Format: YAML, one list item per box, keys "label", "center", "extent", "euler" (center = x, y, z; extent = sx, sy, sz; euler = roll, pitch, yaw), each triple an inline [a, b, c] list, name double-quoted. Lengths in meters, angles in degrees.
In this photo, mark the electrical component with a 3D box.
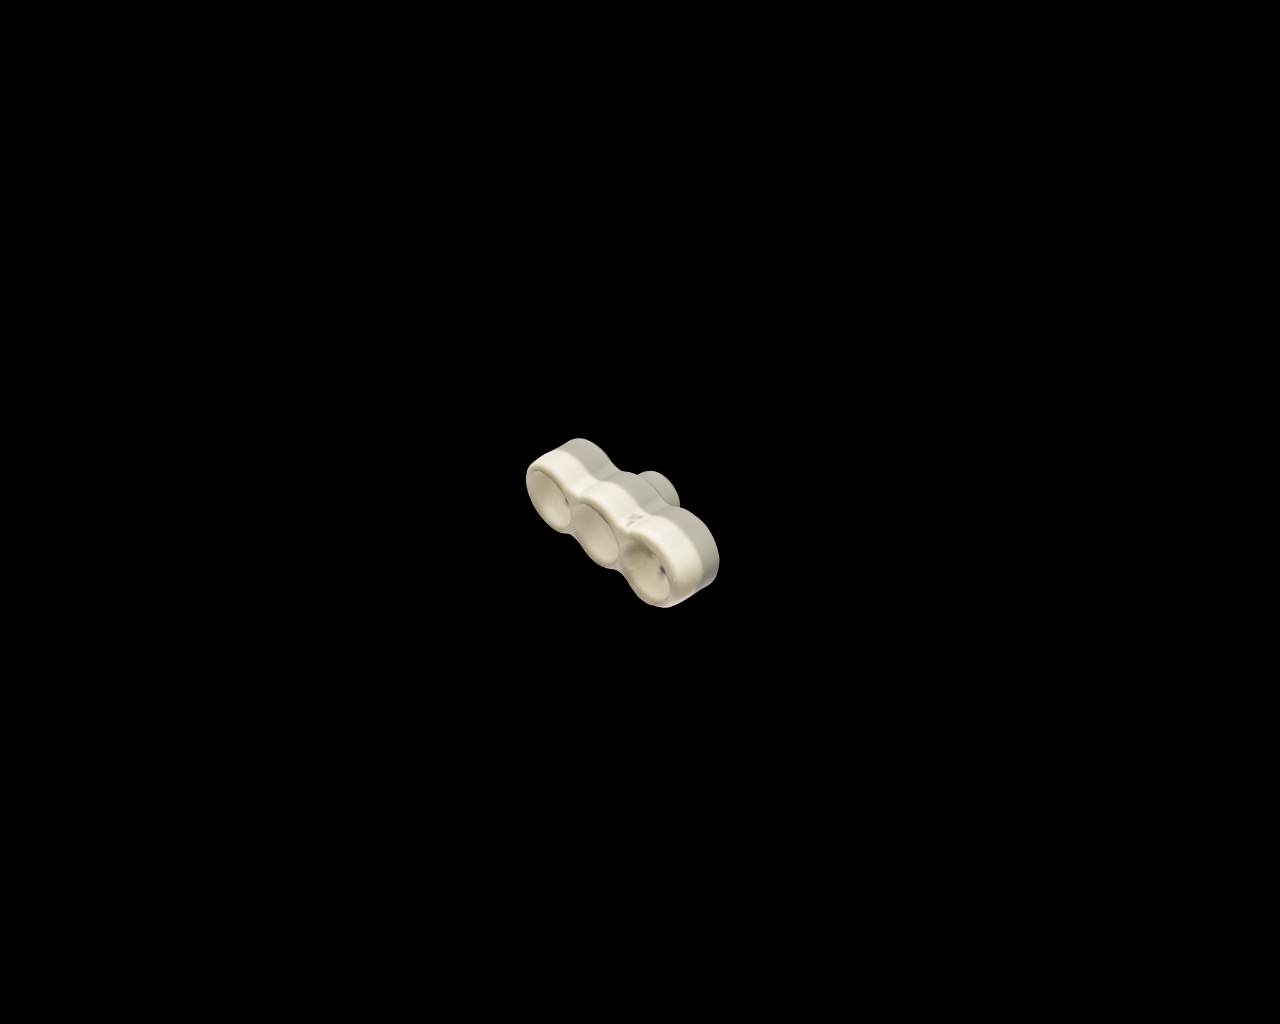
- label: "electrical component"
  center: [0.001, -0.003, 0.650]
  extent: [0.074, 0.052, 0.138]
  euler: [-31, 49, -31]
